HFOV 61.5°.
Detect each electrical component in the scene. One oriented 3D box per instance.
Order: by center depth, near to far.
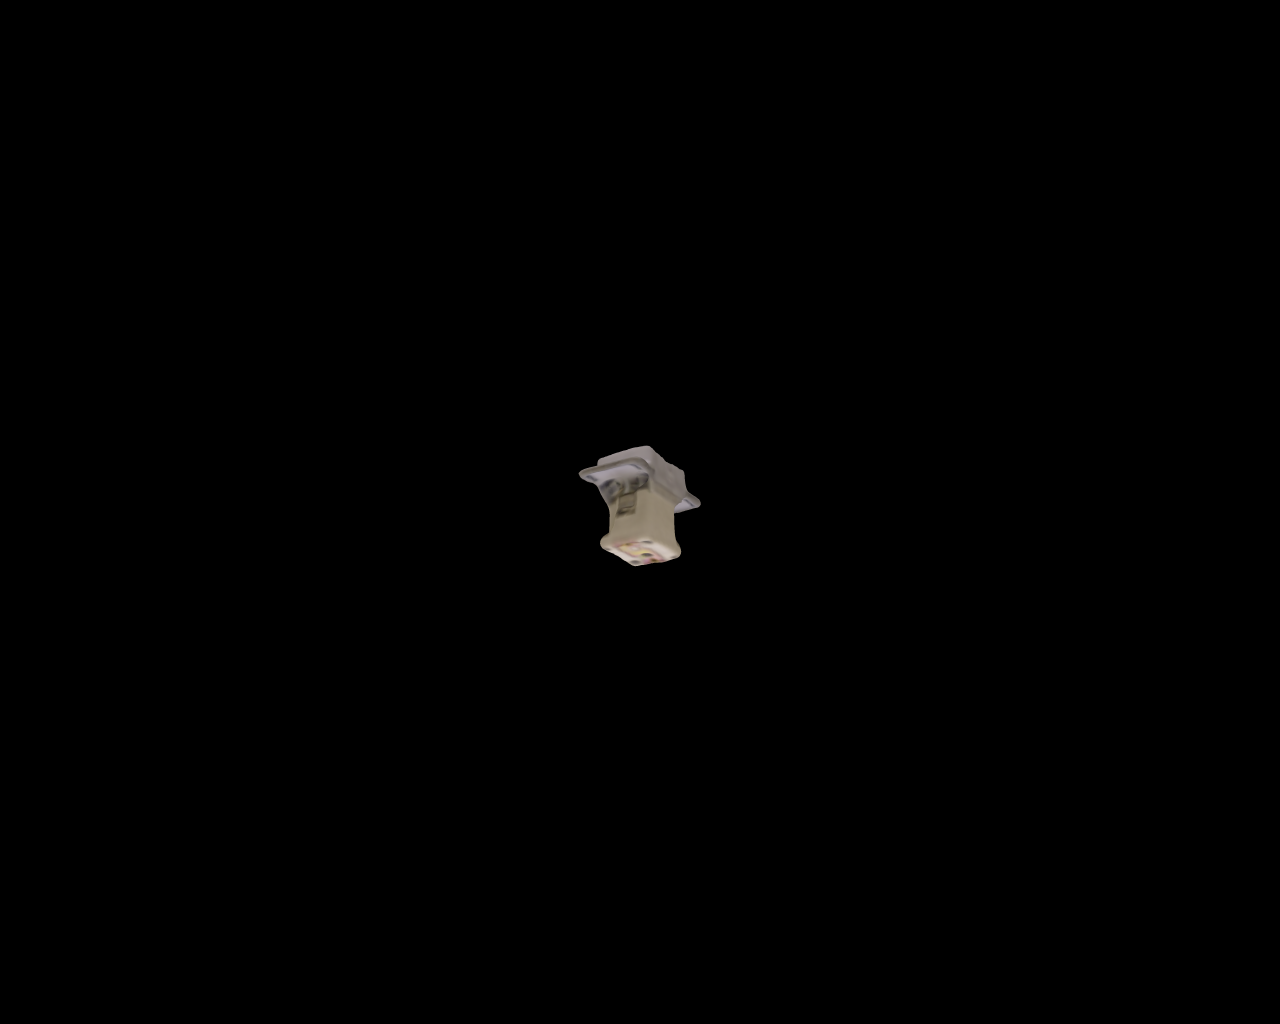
[{"bbox_3d":[0.001,-0.003,0.650,0.042,0.064,0.081,-13,-26,29],"label":"electrical component"}]
